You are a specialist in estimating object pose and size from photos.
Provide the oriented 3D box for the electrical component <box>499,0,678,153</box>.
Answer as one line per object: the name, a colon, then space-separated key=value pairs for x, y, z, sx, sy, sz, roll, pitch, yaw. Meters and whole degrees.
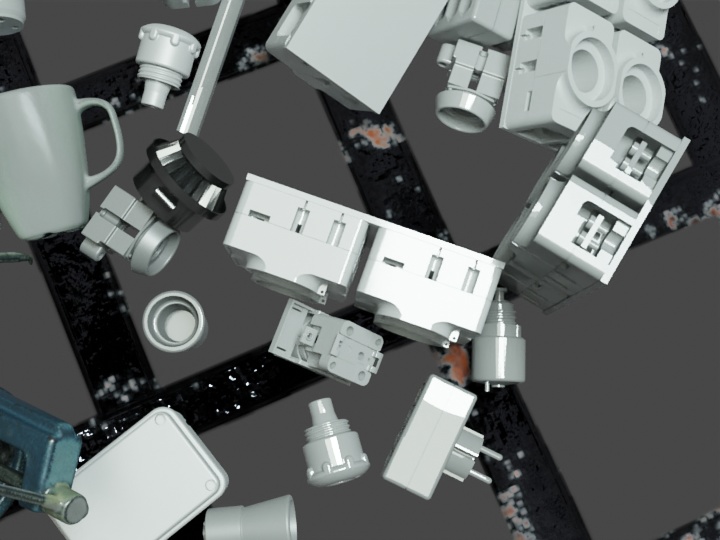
electrical component: x=0.178 y=-0.182 z=0.809 sx=0.105 sy=0.060 sz=0.186 roll=17 pitch=80 yaw=-35

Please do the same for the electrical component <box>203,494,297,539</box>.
electrical component: x=-0.081 y=0.189 z=0.783 sx=0.065 sy=0.044 sz=0.044 roll=-6 pitch=82 yaw=2

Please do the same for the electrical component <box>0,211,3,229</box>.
electrical component: x=-0.331 y=-0.041 z=0.791 sx=0.113 sy=0.078 sz=0.057 roll=-27 pitch=80 yaw=-5

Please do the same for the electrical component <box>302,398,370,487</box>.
electrical component: x=-0.022 y=0.126 z=0.793 sx=0.048 sy=0.048 sz=0.062 roll=-15 pitch=75 yaw=-4

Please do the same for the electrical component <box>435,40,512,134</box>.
electrical component: x=0.087 y=-0.140 z=0.834 sx=0.066 sy=0.048 sz=0.055 roll=19 pitch=74 yaw=1

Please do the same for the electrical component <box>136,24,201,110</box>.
electrical component: x=-0.153 y=-0.156 z=0.831 sx=0.048 sy=0.048 sz=0.062 roll=15 pitch=88 yaw=1

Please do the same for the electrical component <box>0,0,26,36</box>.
electrical component: x=-0.284 y=-0.215 z=0.835 sx=0.045 sy=0.045 sz=0.055 roll=-7 pitch=82 yaw=-3

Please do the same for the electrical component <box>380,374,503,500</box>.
electrical component: x=0.067 y=0.131 z=0.792 sx=0.076 sy=0.047 sz=0.083 roll=26 pitch=82 yaw=2

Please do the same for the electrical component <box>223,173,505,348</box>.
electrical component: x=0.000 y=0.000 z=0.780 sx=0.186 sy=0.105 sz=0.060 roll=19 pitch=82 yaw=1

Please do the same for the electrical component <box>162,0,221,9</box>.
electrical component: x=-0.136 y=-0.241 z=0.831 sx=0.078 sy=0.057 sz=0.058 roll=-4 pitch=73 yaw=4

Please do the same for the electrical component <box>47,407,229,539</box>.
electrical component: x=-0.159 y=0.160 z=0.776 sx=0.113 sy=0.057 sz=0.078 roll=-38 pitch=84 yaw=-6

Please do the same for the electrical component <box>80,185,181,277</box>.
electrical component: x=-0.170 y=-0.027 z=0.810 sx=0.055 sy=0.048 sz=0.066 roll=32 pitch=82 yaw=11

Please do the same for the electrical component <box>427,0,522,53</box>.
electrical component: x=0.104 y=-0.194 z=0.836 sx=0.077 sy=0.066 sz=0.047 roll=21 pitch=80 yaw=-28

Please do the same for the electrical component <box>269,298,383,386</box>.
electrical component: x=-0.021 y=0.055 z=0.786 sx=0.081 sy=0.064 sz=0.042 roll=27 pitch=79 yaw=-39

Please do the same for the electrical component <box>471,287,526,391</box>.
electrical component: x=0.104 y=0.053 z=0.808 sx=0.040 sy=0.040 sz=0.078 roll=2 pitch=82 yaw=-1

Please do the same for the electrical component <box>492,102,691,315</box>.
electrical component: x=0.148 y=-0.038 z=0.748 sx=0.060 sy=0.186 sz=0.105 roll=31 pitch=82 yaw=3

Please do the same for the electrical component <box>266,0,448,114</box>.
electrical component: x=0.007 y=-0.206 z=0.817 sx=0.089 sy=0.062 sz=0.150 roll=32 pitch=87 yaw=-25

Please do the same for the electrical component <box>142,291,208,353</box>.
electrical component: x=-0.132 y=0.041 z=0.790 sx=0.044 sy=0.065 sz=0.044 roll=0 pitch=82 yaw=-1
